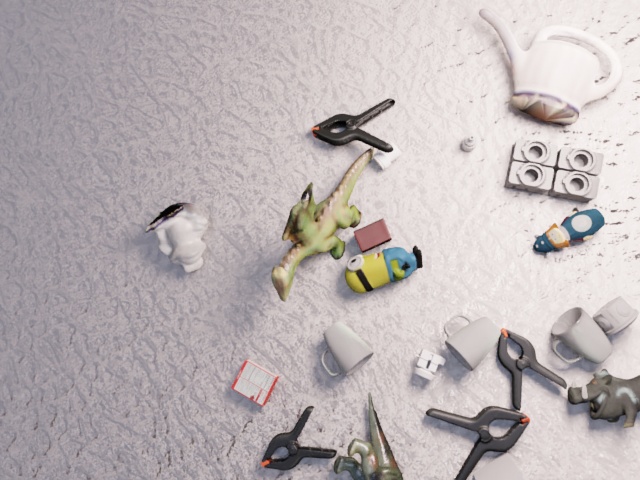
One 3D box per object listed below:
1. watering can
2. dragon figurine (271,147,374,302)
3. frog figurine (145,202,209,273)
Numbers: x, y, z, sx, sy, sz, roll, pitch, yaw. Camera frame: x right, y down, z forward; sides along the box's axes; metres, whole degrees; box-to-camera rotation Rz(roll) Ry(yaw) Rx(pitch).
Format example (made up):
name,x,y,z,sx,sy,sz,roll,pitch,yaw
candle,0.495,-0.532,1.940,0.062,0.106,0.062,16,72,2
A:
name,x,y,z,sx,sy,sz,roll,pitch,yaw
watering can,0.501,-0.394,1.179,0.349,0.103,0.225,22,86,11
dragon figurine,0.003,-0.057,1.136,0.123,0.241,0.411,24,88,16
frog figurine,-0.329,-0.008,1.260,0.138,0.124,0.157,-37,114,-6
